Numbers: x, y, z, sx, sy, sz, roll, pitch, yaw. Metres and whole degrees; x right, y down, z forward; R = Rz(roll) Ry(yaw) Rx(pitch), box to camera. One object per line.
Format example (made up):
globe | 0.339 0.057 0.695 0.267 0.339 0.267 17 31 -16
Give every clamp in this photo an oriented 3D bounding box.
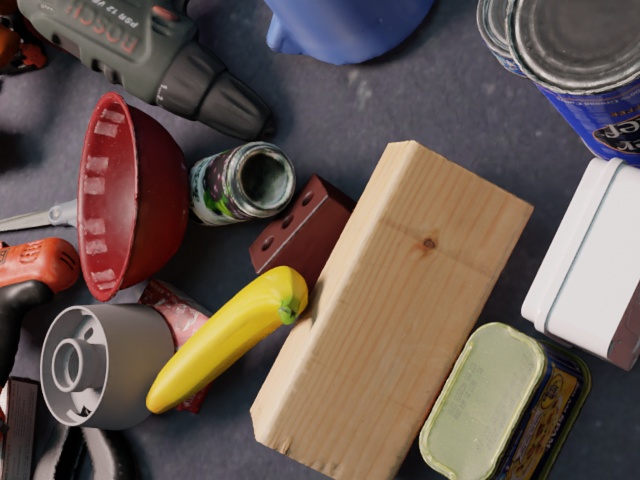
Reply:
clamp | -0.175 0.223 0.820 0.165 0.036 0.210 -8 69 29
clamp | -0.335 -0.202 1.044 0.172 0.039 0.120 41 94 35

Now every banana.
banana | -0.061 0.064 0.739 0.037 0.069 0.198 50 136 0

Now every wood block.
wood block | 0.043 0.048 0.692 0.090 0.090 0.206 28 90 -7

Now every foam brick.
foam brick | -0.005 0.001 0.766 0.078 0.051 0.053 -48 21 9

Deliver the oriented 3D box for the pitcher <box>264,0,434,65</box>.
pitcher | -0.010 -0.245 0.742 0.145 0.242 0.149 6 71 31

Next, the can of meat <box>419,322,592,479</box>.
can of meat | 0.114 0.105 0.655 0.058 0.083 0.102 26 90 34

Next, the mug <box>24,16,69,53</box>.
mug | -0.216 -0.218 0.952 0.117 0.093 0.081 -5 68 37

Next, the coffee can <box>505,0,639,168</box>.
coffee can | 0.184 -0.110 0.644 0.103 0.140 0.103 -10 71 28

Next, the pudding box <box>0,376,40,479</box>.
pudding box | -0.285 0.175 0.902 0.090 0.039 0.113 -8 73 28

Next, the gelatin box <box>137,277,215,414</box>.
gelatin box | -0.115 0.082 0.832 0.089 0.030 0.073 31 92 34

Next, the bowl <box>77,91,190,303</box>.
bowl | -0.142 -0.032 0.828 0.162 0.055 0.162 -7 82 63

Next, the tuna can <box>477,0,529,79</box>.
tuna can | 0.153 -0.158 0.741 0.086 0.033 0.086 -10 70 28

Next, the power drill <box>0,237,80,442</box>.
power drill | -0.299 0.086 0.892 0.185 0.057 0.187 -14 47 28

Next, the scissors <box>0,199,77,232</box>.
scissors | -0.219 -0.007 0.930 0.202 0.016 0.096 -24 64 23
